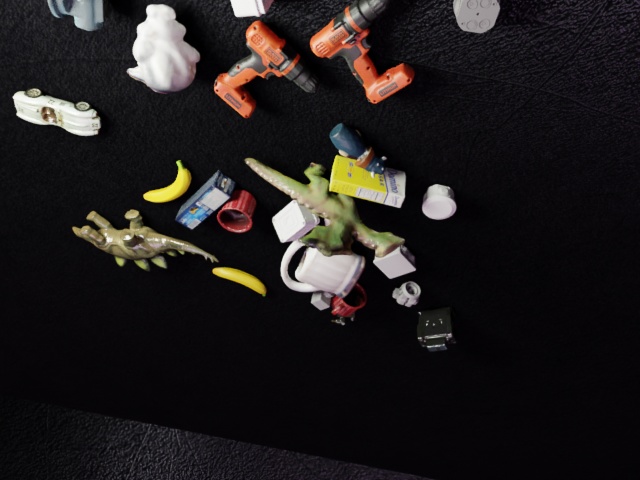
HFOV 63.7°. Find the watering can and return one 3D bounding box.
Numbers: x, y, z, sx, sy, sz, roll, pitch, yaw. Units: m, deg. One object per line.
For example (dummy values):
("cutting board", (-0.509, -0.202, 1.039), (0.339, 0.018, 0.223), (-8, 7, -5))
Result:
("watering can", (0.029, 0.043, 1.443), (0.223, 0.106, 0.340), (23, 127, -14))

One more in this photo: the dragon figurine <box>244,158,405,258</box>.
("dragon figurine", (0.004, -0.061, 1.206), (0.409, 0.248, 0.119), (17, 124, -11))

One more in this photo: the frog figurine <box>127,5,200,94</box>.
("frog figurine", (-0.305, -0.382, 1.035), (0.138, 0.125, 0.156), (-2, 139, -38))
